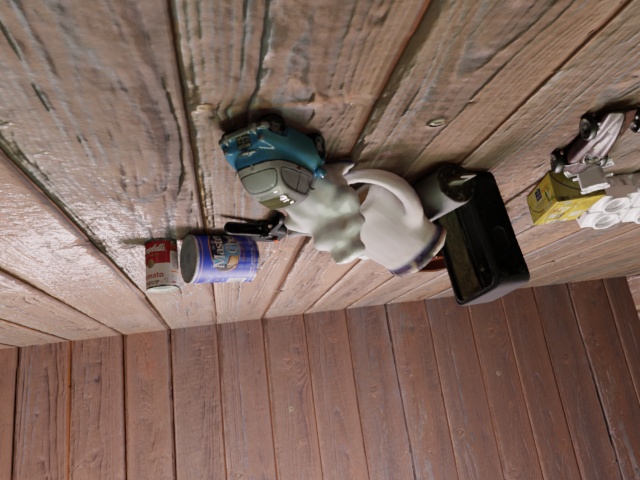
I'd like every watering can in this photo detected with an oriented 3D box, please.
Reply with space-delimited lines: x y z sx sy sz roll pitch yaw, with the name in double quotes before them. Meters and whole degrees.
"watering can" 0.082 -0.019 0.942 0.223 0.106 0.343 37 151 -11

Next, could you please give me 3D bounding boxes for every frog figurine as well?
"frog figurine" 0.002 -0.040 0.793 0.136 0.162 0.122 -17 160 32
